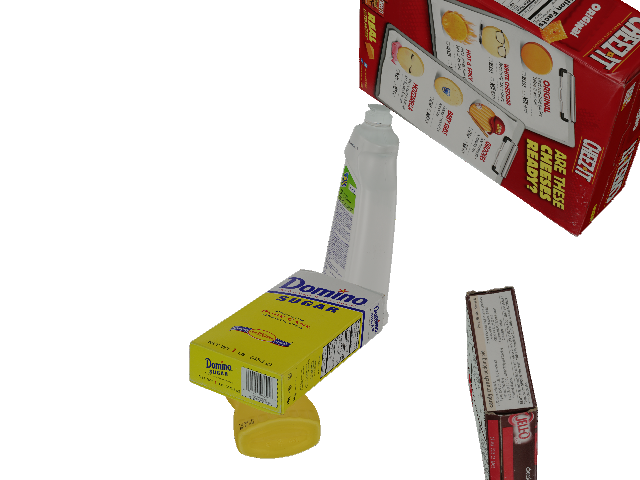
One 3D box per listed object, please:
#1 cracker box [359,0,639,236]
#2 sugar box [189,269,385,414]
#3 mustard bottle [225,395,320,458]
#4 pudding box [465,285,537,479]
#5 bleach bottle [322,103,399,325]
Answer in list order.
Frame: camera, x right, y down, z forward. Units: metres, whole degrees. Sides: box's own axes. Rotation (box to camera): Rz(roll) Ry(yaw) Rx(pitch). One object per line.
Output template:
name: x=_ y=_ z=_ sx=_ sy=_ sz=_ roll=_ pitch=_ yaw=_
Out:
cracker box: x=0.126 y=-0.125 z=0.749 sx=0.214 sy=0.072 sz=0.164 roll=37 pitch=-25 yaw=23
sugar box: x=-0.025 y=0.082 z=0.923 sx=0.093 sy=0.048 sz=0.175 roll=17 pitch=30 yaw=26
mustard bottle: x=-0.065 y=0.176 z=1.261 sx=0.096 sy=0.058 sz=0.192 roll=-8 pitch=30 yaw=-10
pudding box: x=0.125 y=0.102 z=0.740 sx=0.039 sy=0.090 sz=0.113 roll=-6 pitch=43 yaw=3
bleach bottle: x=0.053 y=-0.031 z=1.239 sx=0.068 sy=0.251 sz=0.103 roll=0 pitch=21 yaw=-23
